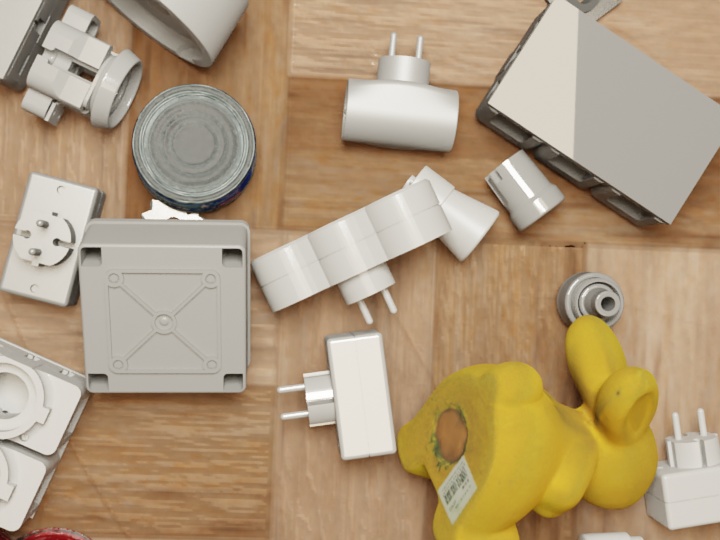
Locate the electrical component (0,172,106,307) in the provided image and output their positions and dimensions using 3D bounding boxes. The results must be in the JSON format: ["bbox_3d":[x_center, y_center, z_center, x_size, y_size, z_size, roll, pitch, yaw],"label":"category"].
[{"bbox_3d":[-0.209,-0.021,0.718,0.047,0.076,0.083,15,89,-4],"label":"electrical component"}]

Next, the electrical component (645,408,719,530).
[{"bbox_3d":[0.239,0.138,0.766,0.066,0.047,0.076,-8,91,-4],"label":"electrical component"}]

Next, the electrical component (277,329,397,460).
[{"bbox_3d":[-0.019,0.088,0.747,0.076,0.047,0.083,-7,90,-4],"label":"electrical component"}]

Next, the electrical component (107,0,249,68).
[{"bbox_3d":[-0.124,-0.193,0.712,0.108,0.108,0.060,37,81,-3],"label":"electrical component"}]

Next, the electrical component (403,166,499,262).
[{"bbox_3d":[0.059,-0.042,0.757,0.065,0.044,0.044,37,87,1],"label":"electrical component"}]

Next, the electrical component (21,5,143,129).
[{"bbox_3d":[-0.185,-0.131,0.730,0.057,0.058,0.078,26,88,-1],"label":"electrical component"}]

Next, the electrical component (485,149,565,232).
[{"bbox_3d":[0.116,-0.057,0.762,0.040,0.040,0.046,-37,87,-4],"label":"electrical component"}]

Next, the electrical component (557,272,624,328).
[{"bbox_3d":[0.164,0.023,0.754,0.043,0.062,0.043,0,90,-4],"label":"electrical component"}]

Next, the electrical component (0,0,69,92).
[{"bbox_3d":[-0.280,-0.195,0.720,0.150,0.062,0.089,26,88,-4],"label":"electrical component"}]

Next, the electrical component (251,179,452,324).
[{"bbox_3d":[0.000,0.000,0.730,0.138,0.052,0.073,-25,92,17],"label":"electrical component"}]

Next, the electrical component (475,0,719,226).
[{"bbox_3d":[0.169,-0.107,0.754,0.150,0.062,0.089,33,87,-4],"label":"electrical component"}]

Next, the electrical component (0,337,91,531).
[{"bbox_3d":[-0.289,0.087,0.720,0.186,0.060,0.105,25,88,-4],"label":"electrical component"}]

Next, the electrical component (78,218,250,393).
[{"bbox_3d":[-0.128,0.024,0.718,0.109,0.056,0.108,0,111,-4],"label":"electrical component"}]

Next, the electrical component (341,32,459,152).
[{"bbox_3d":[0.029,-0.126,0.752,0.077,0.044,0.079,6,89,-4],"label":"electrical component"}]

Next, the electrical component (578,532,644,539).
[{"bbox_3d":[0.190,0.207,0.766,0.078,0.040,0.040,-1,90,-4],"label":"electrical component"}]
